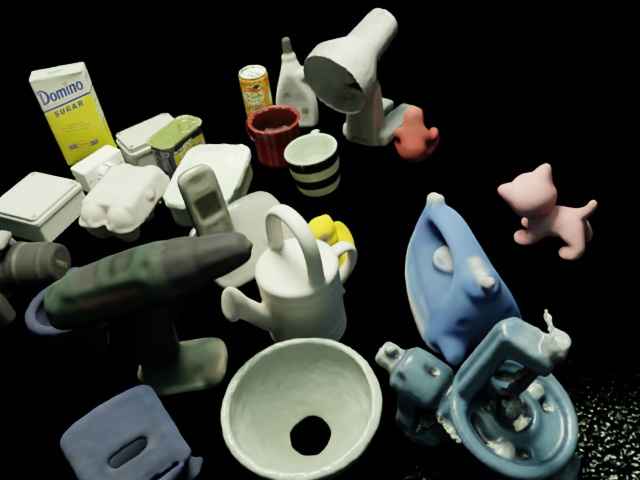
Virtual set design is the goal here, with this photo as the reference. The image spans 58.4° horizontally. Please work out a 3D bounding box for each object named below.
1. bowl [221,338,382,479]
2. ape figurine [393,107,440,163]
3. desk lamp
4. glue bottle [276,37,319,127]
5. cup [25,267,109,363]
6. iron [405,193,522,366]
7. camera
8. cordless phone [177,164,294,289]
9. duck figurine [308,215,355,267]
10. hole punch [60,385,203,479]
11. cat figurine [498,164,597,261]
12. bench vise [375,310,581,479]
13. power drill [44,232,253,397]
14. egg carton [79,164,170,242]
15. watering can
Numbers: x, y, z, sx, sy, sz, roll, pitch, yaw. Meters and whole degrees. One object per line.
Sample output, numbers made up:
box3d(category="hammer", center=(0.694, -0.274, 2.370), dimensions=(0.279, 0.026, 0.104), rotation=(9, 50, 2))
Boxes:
box3d(category="bowl", center=(-0.016, 0.191, 0.608), dimensions=(0.167, 0.075, 0.167), rotation=(-4, 43, 4))
box3d(category="ape figurine", center=(0.161, -0.184, 0.970), dimensions=(0.077, 0.092, 0.076), rotation=(14, 47, 22))
box3d(category="desk lamp", center=(0.076, -0.271, 0.987), dimensions=(0.117, 0.214, 0.204), rotation=(23, 51, 30))
box3d(category="glue bottle", center=(-0.049, -0.290, 1.057), dimensions=(0.078, 0.173, 0.037), rotation=(3, 44, 12))
box3d(category="cup", center=(-0.310, 0.102, 0.735), dimensions=(0.091, 0.095, 0.117), rotation=(-11, 43, -3))
box3d(category="iron", center=(0.163, 0.021, 0.714), dimensions=(0.118, 0.142, 0.258), rotation=(-12, 43, -4))
box3d(category="camera", center=(-0.440, 0.044, 0.813), dimensions=(0.136, 0.101, 0.143), rotation=(-4, 43, 5))
box3d(category="cordless phone", center=(-0.115, -0.035, 0.785), dimensions=(0.148, 0.185, 0.093), rotation=(-36, 49, -27))
box3d(category="duck figurine", center=(0.007, 0.003, 0.798), dimensions=(0.077, 0.086, 0.105), rotation=(15, 47, 23))
box3d(category="hole punch", center=(-0.192, 0.221, 0.591), dimensions=(0.109, 0.091, 0.100), rotation=(-32, 48, -24))
box3d(category="cat figurine", center=(0.310, -0.046, 0.781), dimensions=(0.127, 0.118, 0.067), rotation=(18, 49, 26))
box3d(category="bench vise", center=(0.142, 0.143, 0.529), dimensions=(0.207, 0.220, 0.121), rotation=(8, 45, 17))
box3d(category="power drill", center=(-0.172, 0.085, 0.648), dimensions=(0.229, 0.209, 0.075), rotation=(-9, 43, -1))
box3d(category="egg carton", center=(-0.313, -0.064, 0.932), dimensions=(0.107, 0.069, 0.150), rotation=(5, 44, 14))
box3d(category="watering can", center=(-0.030, 0.047, 0.677), dimensions=(0.100, 0.194, 0.173), rotation=(20, 50, 27))
